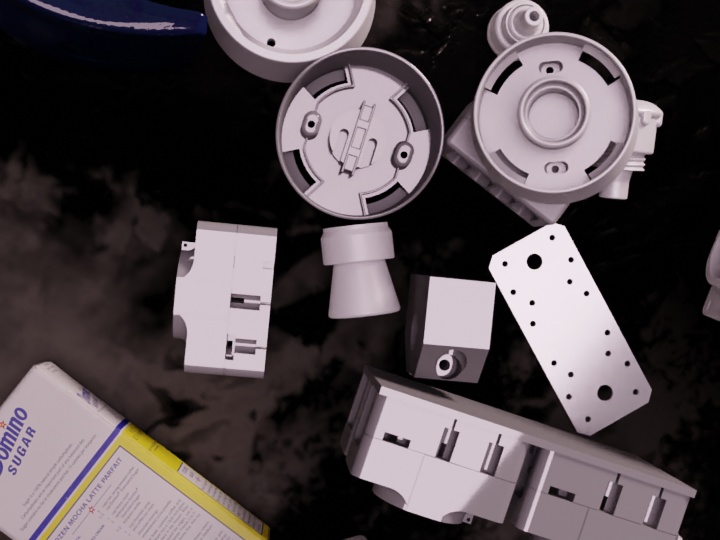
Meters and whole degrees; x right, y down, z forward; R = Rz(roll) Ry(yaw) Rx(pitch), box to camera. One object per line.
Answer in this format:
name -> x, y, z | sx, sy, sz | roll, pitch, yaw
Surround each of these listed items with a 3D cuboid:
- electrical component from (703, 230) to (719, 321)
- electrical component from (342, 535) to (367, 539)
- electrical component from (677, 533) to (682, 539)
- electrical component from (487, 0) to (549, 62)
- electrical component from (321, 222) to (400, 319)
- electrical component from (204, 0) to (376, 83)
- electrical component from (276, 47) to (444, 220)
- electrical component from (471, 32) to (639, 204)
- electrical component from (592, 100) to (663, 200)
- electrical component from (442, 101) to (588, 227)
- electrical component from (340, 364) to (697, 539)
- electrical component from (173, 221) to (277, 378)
electrical component -> 0.281, -0.049, 0.653 | 0.060, 0.105, 0.186 | 22, 89, -4
electrical component -> -0.019, 0.206, 0.657 | 0.096, 0.061, 0.061 | -14, 92, -4
electrical component -> 0.196, 0.187, 0.683 | 0.048, 0.048, 0.062 | -37, 87, -3
electrical component -> 0.099, -0.149, 0.658 | 0.035, 0.061, 0.035 | 0, 91, -5
electrical component -> 0.000, 0.000, 0.662 | 0.045, 0.045, 0.055 | -6, 91, -4
electrical component -> -0.041, -0.171, 0.646 | 0.108, 0.060, 0.108 | 0, 92, -5
electrical component -> -0.002, -0.080, 0.650 | 0.099, 0.064, 0.099 | 0, 91, -5
electrical component -> 0.113, -0.088, 0.623 | 0.099, 0.064, 0.099 | 0, 92, 10
electrical component -> 0.162, -0.076, 0.675 | 0.048, 0.048, 0.062 | 4, 98, -5
electrical component -> 0.104, -0.081, 0.667 | 0.083, 0.047, 0.075 | 37, 88, -4
electrical component -> 0.085, 0.120, 0.641 | 0.186, 0.105, 0.060 | 19, 90, -5
electrical component -> -0.082, 0.017, 0.652 | 0.056, 0.050, 0.089 | 5, 91, -5
